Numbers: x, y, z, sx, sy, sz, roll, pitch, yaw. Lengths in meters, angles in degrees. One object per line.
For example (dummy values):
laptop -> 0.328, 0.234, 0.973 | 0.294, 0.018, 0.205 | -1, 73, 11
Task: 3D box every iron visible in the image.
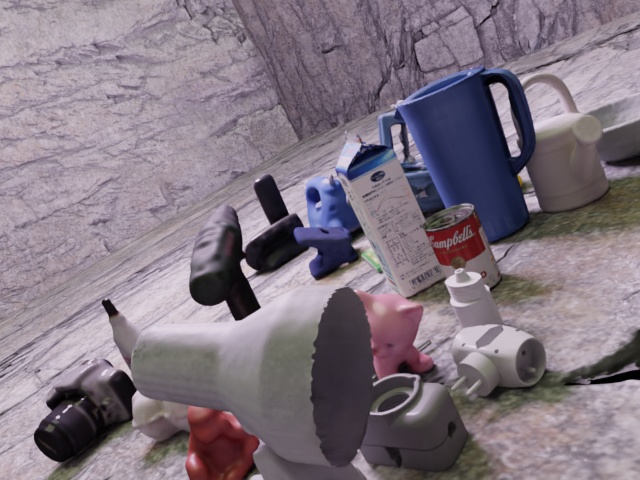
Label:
iron -> 0.011, -0.079, 1.252 | 0.119, 0.141, 0.257 | -31, 15, -16

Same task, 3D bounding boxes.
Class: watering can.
watering can -> 0.341, -0.147, 0.821 | 0.101, 0.194, 0.172 | -33, 17, -25

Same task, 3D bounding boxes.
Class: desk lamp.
desk lamp -> -0.037, 0.144, 0.431 | 0.202, 0.214, 0.118 | -18, 17, 28

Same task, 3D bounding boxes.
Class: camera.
camera -> -0.360, 0.249, 0.842 | 0.142, 0.101, 0.137 | -17, 18, 33

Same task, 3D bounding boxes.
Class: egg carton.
egg carton -> -0.182, 0.199, 0.772 | 0.107, 0.069, 0.150 | -22, 15, 16

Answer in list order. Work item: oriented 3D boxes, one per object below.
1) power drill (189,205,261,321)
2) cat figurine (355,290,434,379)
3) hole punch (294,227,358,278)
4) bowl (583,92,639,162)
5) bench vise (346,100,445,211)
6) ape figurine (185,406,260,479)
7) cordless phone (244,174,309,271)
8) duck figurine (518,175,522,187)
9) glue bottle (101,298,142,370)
power drill -> -0.121, 0.066, 0.848 | 0.075, 0.209, 0.229 | -24, 15, 9
cat figurine -> 0.065, 0.096, 0.612 | 0.067, 0.118, 0.127 | -32, 16, -21
hole punch -> 0.010, 0.004, 1.070 | 0.101, 0.091, 0.108 | -27, 15, -1
bowl -> 0.478, -0.170, 0.904 | 0.167, 0.075, 0.167 | -24, 15, 7
bench vise -> 0.137, -0.132, 1.062 | 0.207, 0.220, 0.121 | -27, 15, -1
ape figurine -> -0.107, 0.204, 0.586 | 0.078, 0.092, 0.076 | -28, 15, -5
cordless phone -> -0.120, -0.038, 1.245 | 0.148, 0.185, 0.093 | -35, 17, -30
duck figurine -> 0.303, -0.118, 0.999 | 0.077, 0.086, 0.105 | -20, 16, 23
glue bottle -> -0.279, 0.161, 0.861 | 0.078, 0.173, 0.037 | -10, 22, 47
